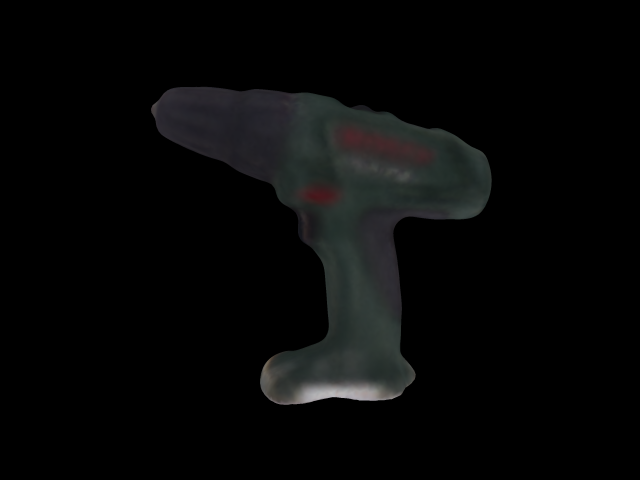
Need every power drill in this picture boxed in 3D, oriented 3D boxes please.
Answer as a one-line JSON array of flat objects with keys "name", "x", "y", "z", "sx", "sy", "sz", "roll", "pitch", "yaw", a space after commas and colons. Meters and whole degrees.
[{"name": "power drill", "x": 0.004, "y": 0.001, "z": 0.400, "sx": 0.230, "sy": 0.208, "sz": 0.075, "roll": -1, "pitch": 7, "yaw": -9}]
